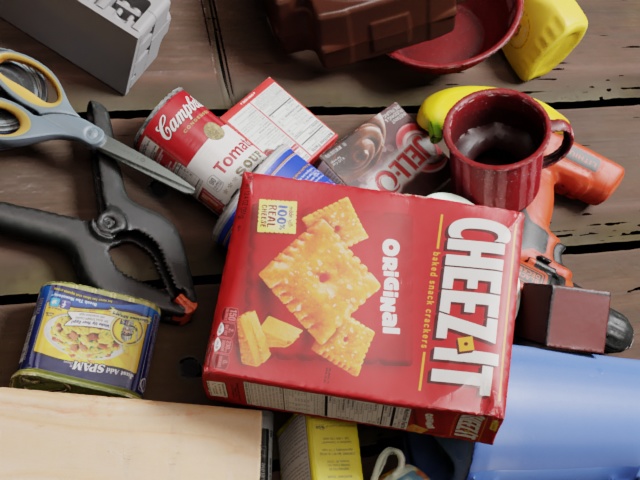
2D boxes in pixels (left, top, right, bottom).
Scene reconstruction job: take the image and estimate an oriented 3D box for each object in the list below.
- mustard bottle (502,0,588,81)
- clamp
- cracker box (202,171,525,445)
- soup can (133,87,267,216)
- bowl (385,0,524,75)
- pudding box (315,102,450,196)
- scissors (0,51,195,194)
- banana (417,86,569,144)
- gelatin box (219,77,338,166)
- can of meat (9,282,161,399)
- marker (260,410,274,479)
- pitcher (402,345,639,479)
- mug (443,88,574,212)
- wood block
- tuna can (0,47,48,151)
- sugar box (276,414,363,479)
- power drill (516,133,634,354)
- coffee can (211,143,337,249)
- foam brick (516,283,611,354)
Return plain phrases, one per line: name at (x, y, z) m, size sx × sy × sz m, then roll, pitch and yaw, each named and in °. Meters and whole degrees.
mustard bottle at (0.192, -0.266, 1.100) m, size 0.058 × 0.096 × 0.192 m, roll -22°, pitch 73°, yaw -27°
clamp at (-0.176, -0.016, 0.891) m, size 0.210 × 0.036 × 0.164 m, roll 38°, pitch 58°, yaw 2°
cracker box at (0.033, 0.047, 0.780) m, size 0.214 × 0.072 × 0.164 m, roll 8°, pitch 65°, yaw 5°
soup can at (-0.102, -0.075, 0.927) m, size 0.102 × 0.069 × 0.068 m, roll 39°, pitch 59°, yaw 3°
bowl at (0.119, -0.220, 1.062) m, size 0.162 × 0.055 × 0.162 m, roll -3°, pitch 61°, yaw 5°
pudding box at (0.060, -0.064, 0.990) m, size 0.113 × 0.039 × 0.090 m, roll -38°, pitch 80°, yaw -30°
scissors at (-0.208, -0.078, 0.885) m, size 0.202 × 0.016 × 0.096 m, roll 42°, pitch 61°, yaw 4°
banana at (0.160, -0.121, 1.042) m, size 0.197 × 0.037 × 0.070 m, roll -10°, pitch 60°, yaw -37°
gelatin box at (-0.040, -0.096, 0.980) m, size 0.089 × 0.030 × 0.073 m, roll 41°, pitch 58°, yaw 6°
can of meat at (-0.179, 0.085, 0.828) m, size 0.102 × 0.058 × 0.084 m, roll 14°, pitch 59°, yaw -11°
marker at (-0.047, 0.194, 0.838) m, size 0.020 × 0.020 × 0.121 m, roll 7°, pitch 63°, yaw -15°
pitcher at (0.201, 0.159, 0.872) m, size 0.242 × 0.145 × 0.149 m, roll 5°, pitch 85°, yaw -19°
mug at (0.168, -0.077, 0.949) m, size 0.117 × 0.081 × 0.093 m, roll -16°, pitch 55°, yaw -3°
wood block at (-0.154, 0.168, 0.775) m, size 0.206 × 0.091 × 0.090 m, roll 8°, pitch 63°, yaw -15°
tuna can at (-0.277, -0.121, 0.911) m, size 0.086 × 0.034 × 0.086 m, roll 8°, pitch 63°, yaw -17°
sugar box at (0.005, 0.217, 0.800) m, size 0.048 × 0.093 × 0.176 m, roll 0°, pitch 65°, yaw -18°
power drill at (0.226, -0.001, 1.001) m, size 0.184 × 0.057 × 0.187 m, roll 27°, pitch 59°, yaw -3°
coffee can at (-0.006, 0.001, 0.899) m, size 0.140 × 0.103 × 0.102 m, roll 38°, pitch 59°, yaw 3°
foam brick at (0.204, 0.065, 0.901) m, size 0.053 × 0.078 × 0.051 m, roll 7°, pitch 89°, yaw -6°
